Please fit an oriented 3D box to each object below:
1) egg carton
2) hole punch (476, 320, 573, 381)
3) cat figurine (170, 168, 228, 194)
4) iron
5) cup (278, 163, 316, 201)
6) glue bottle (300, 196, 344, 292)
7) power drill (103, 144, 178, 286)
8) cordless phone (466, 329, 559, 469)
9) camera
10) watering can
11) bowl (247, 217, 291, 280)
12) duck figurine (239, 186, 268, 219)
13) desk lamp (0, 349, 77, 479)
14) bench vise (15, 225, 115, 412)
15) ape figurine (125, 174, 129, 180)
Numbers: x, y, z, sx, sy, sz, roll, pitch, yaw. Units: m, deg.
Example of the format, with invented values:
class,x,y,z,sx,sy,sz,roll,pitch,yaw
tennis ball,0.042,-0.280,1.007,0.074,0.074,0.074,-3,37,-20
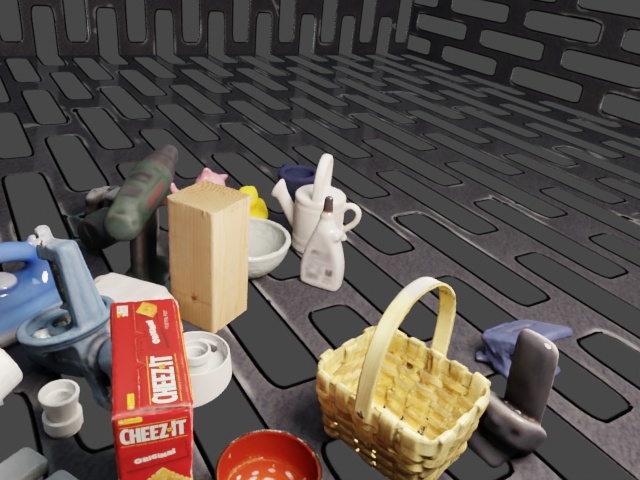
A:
class,x,y,z,sx,sy,sz,roll,pitch,yaw
egg carton,-0.294,0.106,0.852,0.150,0.069,0.107,13,29,12
hole punch,0.305,0.155,0.863,0.109,0.091,0.100,-11,32,-29
cat figurine,-0.252,-0.099,1.195,0.128,0.118,0.067,-5,30,-21
iron,-0.457,0.061,0.826,0.118,0.141,0.259,21,31,26
cup,-0.057,-0.117,1.294,0.092,0.095,0.117,-11,32,-29
glue bottle,0.009,0.004,0.997,0.078,0.173,0.037,17,30,19
power drill,-0.289,-0.032,0.964,0.075,0.208,0.229,7,28,2
cordless phone,0.222,0.171,0.714,0.094,0.185,0.147,-19,37,-39
camera,-0.398,-0.047,1.083,0.142,0.101,0.137,18,30,21
watering can,-0.008,-0.073,1.116,0.173,0.194,0.100,1,28,-9
bowl,-0.137,0.023,1.035,0.167,0.075,0.167,5,28,-2
duck figurine,-0.149,-0.073,1.201,0.077,0.086,0.105,18,30,21
desk lamp,-0.334,0.203,0.507,0.117,0.214,0.204,19,30,23
bench vise,-0.284,0.092,0.720,0.207,0.220,0.121,8,28,4
ape figurine,-0.381,-0.093,1.184,0.076,0.092,0.077,-3,29,-16
